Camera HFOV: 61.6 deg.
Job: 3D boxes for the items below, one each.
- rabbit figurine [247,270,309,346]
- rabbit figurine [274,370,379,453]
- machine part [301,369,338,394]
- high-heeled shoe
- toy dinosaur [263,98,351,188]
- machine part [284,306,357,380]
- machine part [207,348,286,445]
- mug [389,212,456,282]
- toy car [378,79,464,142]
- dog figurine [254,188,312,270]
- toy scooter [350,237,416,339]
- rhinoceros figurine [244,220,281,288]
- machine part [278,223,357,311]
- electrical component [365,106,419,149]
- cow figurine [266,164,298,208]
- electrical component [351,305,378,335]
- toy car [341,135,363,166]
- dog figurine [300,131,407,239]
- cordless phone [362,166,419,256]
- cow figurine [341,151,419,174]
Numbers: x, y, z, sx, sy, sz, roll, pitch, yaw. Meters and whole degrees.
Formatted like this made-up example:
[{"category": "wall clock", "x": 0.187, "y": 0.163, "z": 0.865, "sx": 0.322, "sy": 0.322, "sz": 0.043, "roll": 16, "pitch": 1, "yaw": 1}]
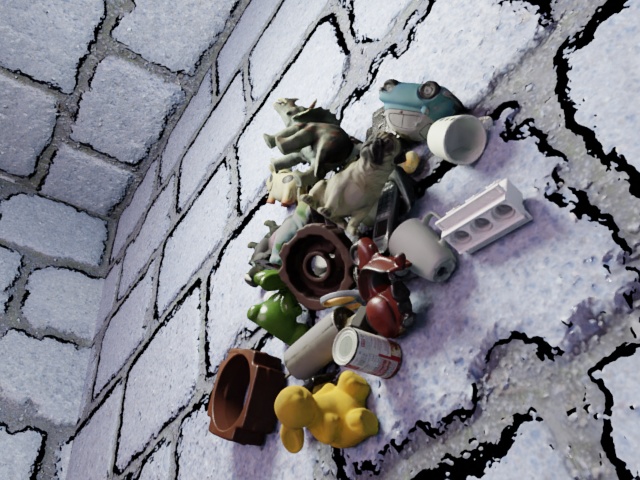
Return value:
[{"category": "rabbit figurine", "x": -0.080, "y": 0.128, "z": 1.205, "sx": 0.170, "sy": 0.159, "sz": 0.121, "roll": -56, "pitch": 18, "yaw": -12}, {"category": "rabbit figurine", "x": -0.010, "y": 0.294, "z": 0.930, "sx": 0.162, "sy": 0.173, "sz": 0.122, "roll": -38, "pitch": 44, "yaw": 34}, {"category": "machine part", "x": -0.019, "y": 0.308, "z": 1.042, "sx": 0.039, "sy": 0.084, "sz": 0.138, "roll": 41, "pitch": 122, "yaw": 27}, {"category": "high-heeled shoe", "x": -0.002, "y": -0.003, "z": 1.149, "sx": 0.086, "sy": 0.145, "sz": 0.248, "roll": 11, "pitch": 78, "yaw": 61}, {"category": "toy dinosaur", "x": -0.005, "y": -0.207, "z": 1.153, "sx": 0.192, "sy": 0.131, "sz": 0.405, "roll": -29, "pitch": 32, "yaw": -11}, {"category": "machine part", "x": 0.004, "y": 0.205, "z": 1.062, "sx": 0.243, "sy": 0.079, "sz": 0.079, "roll": -46, "pitch": 35, "yaw": 33}, {"category": "machine part", "x": -0.169, "y": 0.355, "z": 1.230, "sx": 0.201, "sy": 0.087, "sz": 0.201, "roll": -15, "pitch": 57, "yaw": 56}, {"category": "mug", "x": 0.185, "y": 0.014, "z": 0.908, "sx": 0.109, "sy": 0.080, "sz": 0.107, "roll": -57, "pitch": 43, "yaw": 18}, {"category": "toy car", "x": 0.181, "y": -0.241, "z": 1.023, "sx": 0.162, "sy": 0.109, "sz": 0.103, "roll": 16, "pitch": 88, "yaw": 32}, {"category": "dog figurine", "x": -0.059, "y": -0.028, "z": 1.302, "sx": 0.192, "sy": 0.108, "sz": 0.219, "roll": 1, "pitch": 67, "yaw": 58}, {"category": "toy scooter", "x": 0.116, "y": 0.078, "z": 0.904, "sx": 0.135, "sy": 0.075, "sz": 0.183, "roll": -21, "pitch": 88, "yaw": 62}, {"category": "rhinoceros figurine", "x": -0.138, "y": 0.038, "z": 1.422, "sx": 0.190, "sy": 0.073, "sz": 0.112, "roll": -57, "pitch": 42, "yaw": 14}, {"category": "machine part", "x": 0.001, "y": 0.053, "z": 1.107, "sx": 0.180, "sy": 0.056, "sz": 0.179, "roll": 4, "pitch": 100, "yaw": 26}, {"category": "electrical component", "x": 0.152, "y": -0.232, "z": 1.148, "sx": 0.134, "sy": 0.058, "sz": 0.115, "roll": -25, "pitch": 47, "yaw": 49}, {"category": "cow figurine", "x": -0.096, "y": -0.153, "z": 1.467, "sx": 0.195, "sy": 0.085, "sz": 0.127, "roll": 13, "pitch": 87, "yaw": 62}, {"category": "electrical component", "x": 0.087, "y": 0.153, "z": 0.978, "sx": 0.021, "sy": 0.063, "sz": 0.094, "roll": 7, "pitch": 61, "yaw": 43}, {"category": "toy car", "x": 0.058, "y": -0.219, "z": 1.293, "sx": 0.073, "sy": 0.056, "sz": 0.202, "roll": -60, "pitch": 28, "yaw": 11}, {"category": "dog figurine", "x": 0.067, "y": -0.118, "z": 1.010, "sx": 0.190, "sy": 0.121, "sz": 0.173, "roll": -57, "pitch": 36, "yaw": 1}, {"category": "cordless phone", "x": 0.111, "y": -0.041, "z": 1.034, "sx": 0.147, "sy": 0.088, "sz": 0.184, "roll": -22, "pitch": 47, "yaw": 51}, {"category": "cow figurine", "x": 0.122, "y": -0.157, "z": 1.104, "sx": 0.167, "sy": 0.098, "sz": 0.068, "roll": -19, "pitch": 49, "yaw": 54}]
